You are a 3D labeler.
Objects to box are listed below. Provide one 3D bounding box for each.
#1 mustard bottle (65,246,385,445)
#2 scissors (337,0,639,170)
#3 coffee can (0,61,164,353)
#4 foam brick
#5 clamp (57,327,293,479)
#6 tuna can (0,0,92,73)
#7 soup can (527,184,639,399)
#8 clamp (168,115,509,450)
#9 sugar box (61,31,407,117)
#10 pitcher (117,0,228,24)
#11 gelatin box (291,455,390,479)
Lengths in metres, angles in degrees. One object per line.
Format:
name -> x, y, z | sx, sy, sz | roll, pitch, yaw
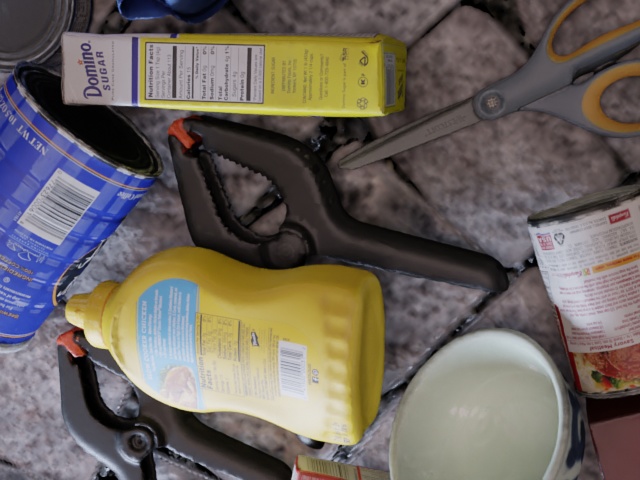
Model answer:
mustard bottle -> -0.061, 0.053, 0.609 | 0.192, 0.058, 0.096 | 8, 114, 21
scissors -> 0.116, -0.067, 0.606 | 0.202, 0.016, 0.096 | -38, 89, 14
coffee can -> -0.174, -0.019, 0.628 | 0.103, 0.102, 0.140 | 41, 103, 4
foam brick -> 0.178, 0.109, 0.586 | 0.051, 0.078, 0.053 | -15, 94, 15
clamp -> -0.097, 0.121, 0.666 | 0.120, 0.039, 0.171 | -28, 95, 3
tuna can -> -0.183, -0.144, 0.648 | 0.086, 0.033, 0.086 | 2, 98, 11
soup can -> 0.159, 0.027, 0.584 | 0.068, 0.068, 0.102 | -17, 93, 13
clamp -> -0.004, 0.001, 0.628 | 0.165, 0.036, 0.210 | -36, 90, 18
sugar box -> -0.044, -0.092, 0.596 | 0.176, 0.093, 0.048 | 1, 98, 12
pitcher -> -0.143, -0.233, 0.589 | 0.243, 0.149, 0.145 | 25, 117, 10
gelatin box -> 0.022, 0.175, 0.642 | 0.089, 0.030, 0.073 | 12, 99, -5
